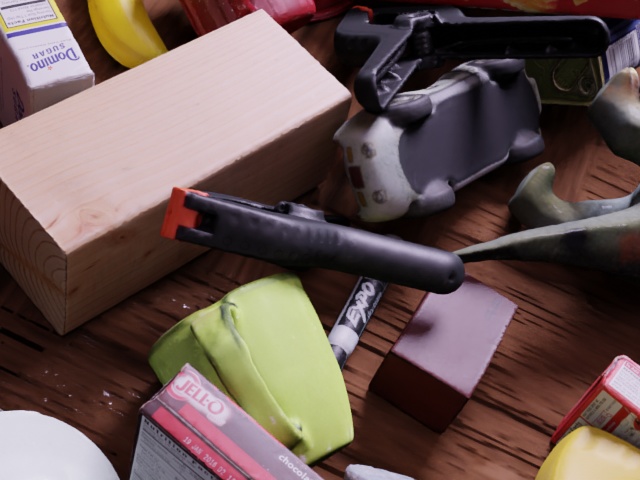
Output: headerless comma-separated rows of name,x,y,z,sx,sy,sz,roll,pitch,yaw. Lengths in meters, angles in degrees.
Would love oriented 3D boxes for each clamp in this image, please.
clamp,0.059,-0.127,0.697,0.164,0.036,0.210,-18,23,-23
clamp,-0.004,0.001,0.589,0.120,0.039,0.171,11,3,43

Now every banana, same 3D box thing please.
banana,-0.133,-0.187,0.764,0.069,0.037,0.198,12,53,-30

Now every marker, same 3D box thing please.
marker,0.023,0.044,0.648,0.020,0.020,0.121,27,53,5

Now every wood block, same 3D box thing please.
wood block,-0.091,-0.045,0.637,0.205,0.090,0.091,-33,69,-31

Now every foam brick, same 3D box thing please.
foam brick,0.073,0.063,0.627,0.053,0.051,0.078,32,53,7

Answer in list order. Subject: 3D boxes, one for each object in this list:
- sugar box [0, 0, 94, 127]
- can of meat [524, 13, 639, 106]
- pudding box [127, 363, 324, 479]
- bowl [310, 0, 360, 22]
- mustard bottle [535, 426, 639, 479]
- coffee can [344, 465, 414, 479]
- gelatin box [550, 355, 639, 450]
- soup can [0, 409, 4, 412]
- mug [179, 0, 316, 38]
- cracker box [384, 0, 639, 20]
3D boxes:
sugar box,-0.194,-0.131,0.670,0.048,0.093,0.176,-21,64,-26
can of meat,0.183,-0.140,0.775,0.083,0.057,0.102,-33,28,-34
pudding box,-0.048,0.122,0.515,0.090,0.114,0.039,39,54,13
bowl,-0.031,-0.241,0.815,0.162,0.055,0.162,7,54,-10
mustard bottle,0.124,0.191,0.546,0.096,0.058,0.191,40,56,8
coffee can,0.038,0.182,0.466,0.103,0.103,0.140,19,84,-1
gelatin box,0.186,0.116,0.606,0.089,0.073,0.030,38,54,14
soup can,-0.184,0.131,0.502,0.068,0.069,0.102,24,53,3
mug,-0.055,-0.171,0.715,0.093,0.117,0.081,-27,93,4
cracker box,0.143,-0.233,0.785,0.214,0.072,0.164,10,39,20
